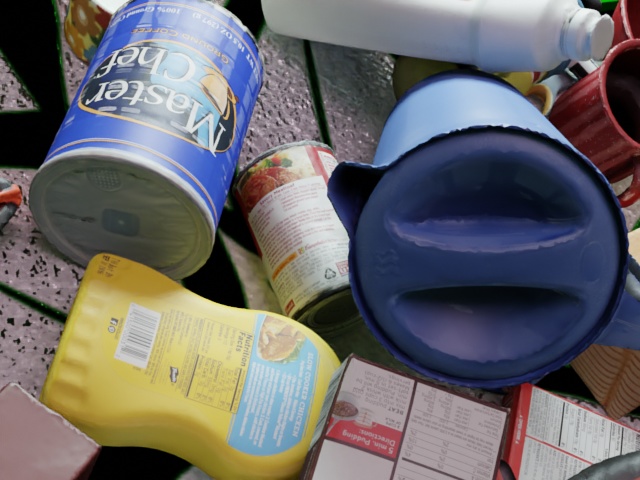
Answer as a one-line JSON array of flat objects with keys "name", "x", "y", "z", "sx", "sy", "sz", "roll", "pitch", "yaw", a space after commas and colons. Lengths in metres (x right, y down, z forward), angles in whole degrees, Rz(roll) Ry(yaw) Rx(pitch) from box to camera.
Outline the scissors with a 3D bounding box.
[{"name": "scissors", "x": 0.185, "y": -0.145, "z": 0.872, "sx": 0.096, "sy": 0.016, "sz": 0.201, "roll": 47, "pitch": 50, "yaw": 11}]

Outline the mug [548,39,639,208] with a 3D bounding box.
[{"name": "mug", "x": 0.224, "y": -0.079, "z": 0.792, "sx": 0.093, "sy": 0.082, "sz": 0.117, "roll": 9, "pitch": 71, "yaw": -19}]

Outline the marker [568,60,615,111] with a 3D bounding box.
[{"name": "marker", "x": 0.237, "y": -0.111, "z": 0.856, "sx": 0.121, "sy": 0.020, "sz": 0.020, "roll": 47, "pitch": 49, "yaw": -3}]

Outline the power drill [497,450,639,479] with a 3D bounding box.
[{"name": "power drill", "x": 0.152, "y": 0.182, "z": 0.561, "sx": 0.187, "sy": 0.057, "sz": 0.184, "roll": -11, "pitch": 72, "yaw": -16}]

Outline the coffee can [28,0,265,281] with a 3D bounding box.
[{"name": "coffee can", "x": -0.095, "y": -0.060, "z": 0.617, "sx": 0.102, "sy": 0.103, "sz": 0.140, "roll": 22, "pitch": 49, "yaw": -10}]

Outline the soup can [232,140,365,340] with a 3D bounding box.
[{"name": "soup can", "x": -0.004, "y": 0.001, "z": 0.639, "sx": 0.068, "sy": 0.069, "sz": 0.102, "roll": -8, "pitch": 60, "yaw": -30}]

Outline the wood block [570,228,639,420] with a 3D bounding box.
[{"name": "wood block", "x": 0.261, "y": 0.030, "z": 0.731, "sx": 0.205, "sy": 0.091, "sz": 0.090, "roll": -21, "pitch": 68, "yaw": -36}]

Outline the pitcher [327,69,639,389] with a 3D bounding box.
[{"name": "pitcher", "x": 0.096, "y": -0.021, "z": 0.611, "sx": 0.242, "sy": 0.145, "sz": 0.149, "roll": -77, "pitch": 146, "yaw": -71}]

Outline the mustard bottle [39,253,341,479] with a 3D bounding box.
[{"name": "mustard bottle", "x": -0.045, "y": 0.081, "z": 0.567, "sx": 0.191, "sy": 0.058, "sz": 0.096, "roll": 20, "pitch": 53, "yaw": -11}]

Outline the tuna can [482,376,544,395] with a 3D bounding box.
[{"name": "tuna can", "x": 0.115, "y": 0.054, "z": 0.680, "sx": 0.086, "sy": 0.034, "sz": 0.086, "roll": 13, "pitch": 52, "yaw": -17}]

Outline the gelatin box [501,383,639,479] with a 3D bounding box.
[{"name": "gelatin box", "x": 0.148, "y": 0.136, "z": 0.639, "sx": 0.089, "sy": 0.030, "sz": 0.073, "roll": 24, "pitch": 49, "yaw": -5}]

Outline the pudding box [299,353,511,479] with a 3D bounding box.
[{"name": "pudding box", "x": 0.036, "y": 0.122, "z": 0.517, "sx": 0.090, "sy": 0.039, "sz": 0.113, "roll": 20, "pitch": 64, "yaw": -2}]

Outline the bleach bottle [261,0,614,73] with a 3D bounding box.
[{"name": "bleach bottle", "x": 0.079, "y": -0.158, "z": 0.712, "sx": 0.251, "sy": 0.068, "sz": 0.102, "roll": 20, "pitch": 42, "yaw": 38}]

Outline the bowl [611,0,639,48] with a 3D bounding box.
[{"name": "bowl", "x": 0.293, "y": -0.146, "z": 0.888, "sx": 0.161, "sy": 0.055, "sz": 0.162, "roll": 16, "pitch": 58, "yaw": -26}]

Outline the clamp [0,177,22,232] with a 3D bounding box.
[{"name": "clamp", "x": -0.244, "y": 0.011, "z": 0.523, "sx": 0.209, "sy": 0.036, "sz": 0.164, "roll": -9, "pitch": 84, "yaw": -41}]

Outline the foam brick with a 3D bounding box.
[{"name": "foam brick", "x": -0.141, "y": 0.112, "z": 0.486, "sx": 0.053, "sy": 0.078, "sz": 0.051, "roll": 36, "pitch": 50, "yaw": 3}]
